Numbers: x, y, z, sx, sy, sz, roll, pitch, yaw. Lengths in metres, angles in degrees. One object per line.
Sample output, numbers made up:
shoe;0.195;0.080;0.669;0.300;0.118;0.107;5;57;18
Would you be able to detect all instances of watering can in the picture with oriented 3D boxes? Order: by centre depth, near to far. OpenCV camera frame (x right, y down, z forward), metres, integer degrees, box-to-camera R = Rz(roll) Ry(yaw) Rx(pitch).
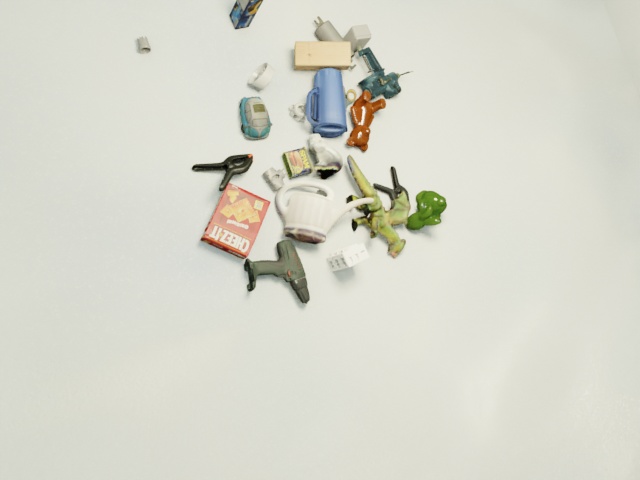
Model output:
watering can;0.006;-0.092;1.819;0.348;0.103;0.227;11;76;3

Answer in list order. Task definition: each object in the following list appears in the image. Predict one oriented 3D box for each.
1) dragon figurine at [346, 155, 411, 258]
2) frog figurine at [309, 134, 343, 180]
dragon figurine;0.236;-0.132;1.953;0.244;0.121;0.411;-9;89;-32
frog figurine;0.021;-0.321;1.900;0.136;0.122;0.162;19;60;-52
